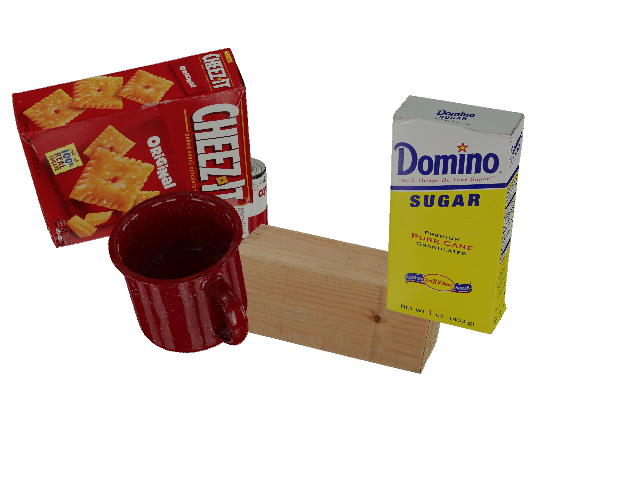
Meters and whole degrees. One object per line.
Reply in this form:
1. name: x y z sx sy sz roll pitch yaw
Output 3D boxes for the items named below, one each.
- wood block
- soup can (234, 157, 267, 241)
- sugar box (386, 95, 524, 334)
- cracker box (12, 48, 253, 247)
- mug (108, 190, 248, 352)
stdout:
1. wood block: 0.017 0.057 1.089 0.206 0.091 0.090 13 22 13
2. soup can: -0.096 -0.040 1.258 0.068 0.102 0.068 0 28 0
3. sugar box: 0.101 -0.018 0.826 0.093 0.176 0.048 12 35 21
4. cracker box: -0.178 -0.087 1.055 0.213 0.072 0.164 -13 -39 -11
5. mug: -0.088 0.031 0.750 0.093 0.081 0.117 -34 50 -26
